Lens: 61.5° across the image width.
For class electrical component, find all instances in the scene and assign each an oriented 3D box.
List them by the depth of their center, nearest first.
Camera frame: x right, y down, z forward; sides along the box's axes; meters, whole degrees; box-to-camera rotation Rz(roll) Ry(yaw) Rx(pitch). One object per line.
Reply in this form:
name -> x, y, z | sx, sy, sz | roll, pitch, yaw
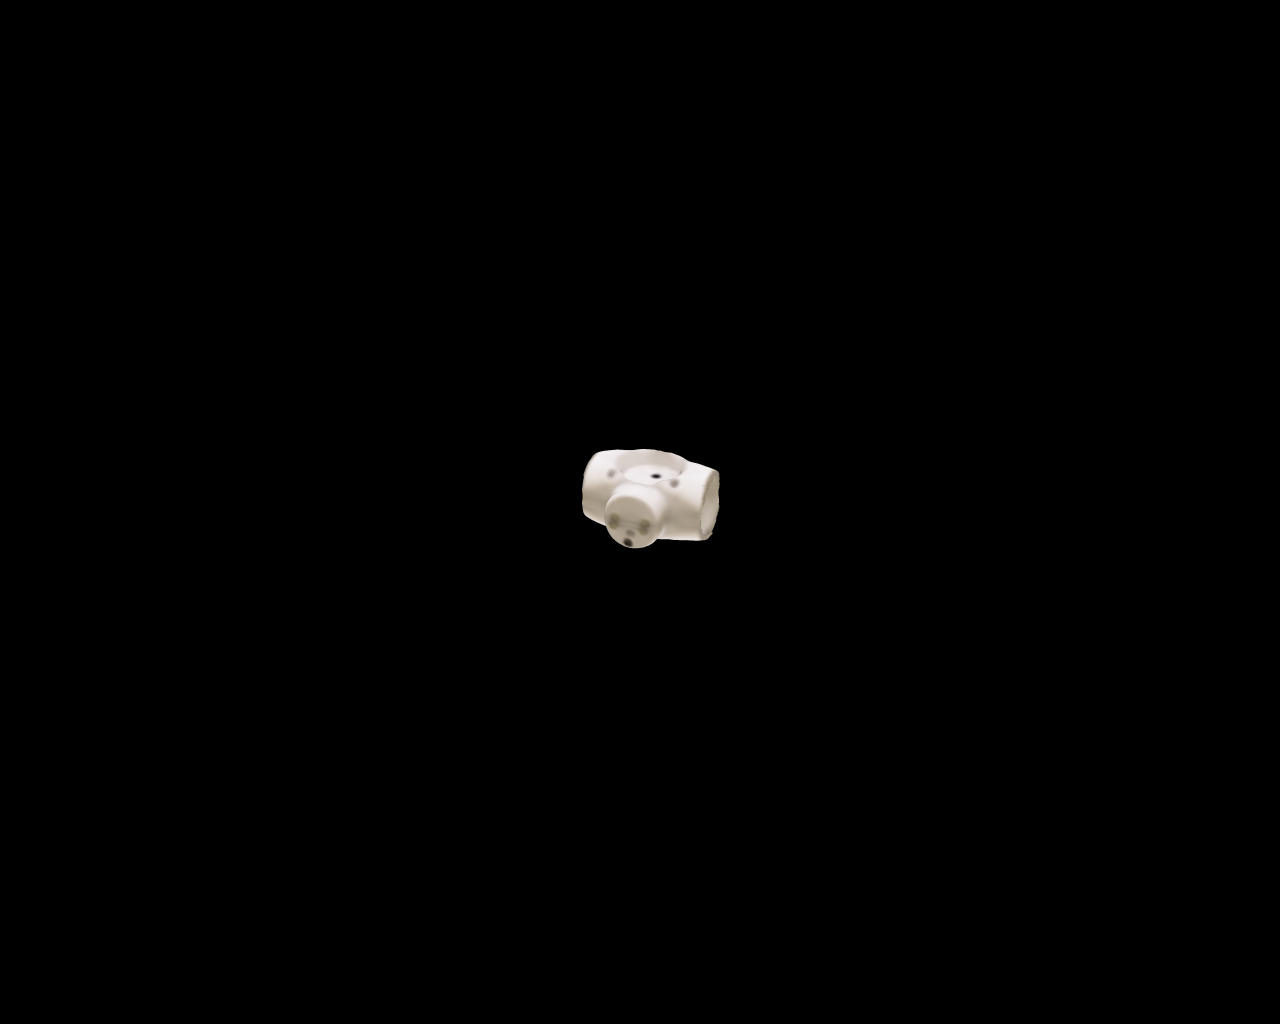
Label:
electrical component -> 0.001, -0.003, 0.650 | 0.077, 0.044, 0.079 | 11, 32, 18
